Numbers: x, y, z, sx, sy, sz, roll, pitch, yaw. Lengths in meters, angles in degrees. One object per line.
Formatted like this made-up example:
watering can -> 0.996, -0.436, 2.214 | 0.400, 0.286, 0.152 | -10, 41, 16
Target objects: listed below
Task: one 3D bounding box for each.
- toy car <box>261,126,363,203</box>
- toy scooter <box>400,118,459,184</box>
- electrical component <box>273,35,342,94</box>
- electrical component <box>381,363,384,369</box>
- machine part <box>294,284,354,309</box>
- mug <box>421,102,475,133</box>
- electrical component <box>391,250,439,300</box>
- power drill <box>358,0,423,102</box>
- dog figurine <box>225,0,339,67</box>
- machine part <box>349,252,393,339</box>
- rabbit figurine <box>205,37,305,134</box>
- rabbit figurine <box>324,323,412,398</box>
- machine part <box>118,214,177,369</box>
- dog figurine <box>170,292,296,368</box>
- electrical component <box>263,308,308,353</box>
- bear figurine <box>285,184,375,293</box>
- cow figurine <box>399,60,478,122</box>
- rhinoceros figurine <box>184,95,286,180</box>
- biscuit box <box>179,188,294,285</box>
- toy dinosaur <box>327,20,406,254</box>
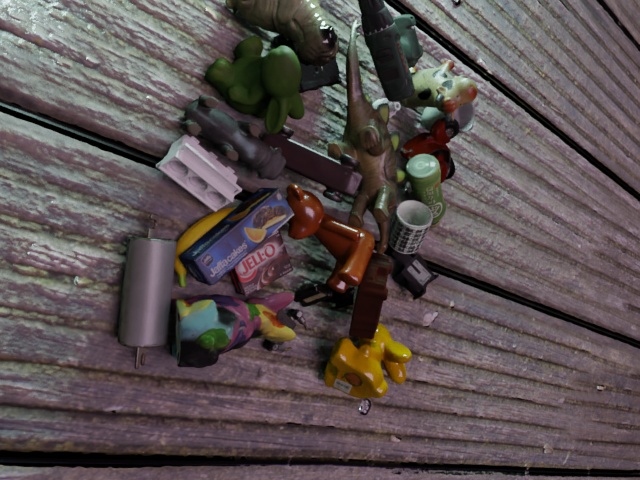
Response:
toy car -> -0.019, -0.140, 0.986 | 0.202, 0.053, 0.089 | 25, 95, 5
toy scooter -> 0.239, -0.185, 1.205 | 0.135, 0.075, 0.183 | -23, 142, -13
electrical component -> -0.031, -0.339, 1.021 | 0.134, 0.058, 0.114 | -25, 106, -34
electrical component -> 0.148, 0.261, 1.221 | 0.094, 0.021, 0.063 | 26, 77, -35
machine part -> 0.013, 0.112, 1.082 | 0.138, 0.084, 0.039 | 13, 54, -46
mug -> 0.298, -0.283, 1.245 | 0.109, 0.107, 0.080 | 16, 85, -41
electrical component -> 0.205, 0.069, 1.230 | 0.119, 0.047, 0.075 | 42, 62, 1
power drill -> 0.147, -0.406, 1.083 | 0.207, 0.086, 0.231 | -59, 132, -62
dog figurine -> -0.066, -0.368, 0.910 | 0.121, 0.172, 0.190 | 20, 54, -62
machine part -> 0.100, 0.109, 1.071 | 0.056, 0.179, 0.179 | 12, 84, 4
rabbit figurine -> -0.094, -0.261, 0.906 | 0.121, 0.170, 0.159 | -37, 114, -29
rabbit figurine -> 0.107, 0.233, 1.113 | 0.173, 0.163, 0.121 | -56, 156, -52
machine part -> -0.273, 0.080, 0.852 | 0.079, 0.079, 0.243 | 5, 89, -38
dog figurine -> -0.137, 0.141, 0.904 | 0.219, 0.192, 0.108 | -4, 90, -22
electrical component -> -0.072, 0.165, 1.031 | 0.102, 0.045, 0.078 | -46, 120, -25
bear figurine -> 0.000, -0.006, 0.991 | 0.196, 0.120, 0.132 | 29, 69, -9
cow figurine -> 0.245, -0.317, 1.147 | 0.127, 0.195, 0.085 | -55, 131, -19
rhinoceros figurine -> -0.144, -0.166, 0.912 | 0.190, 0.112, 0.073 | 32, 85, -18
biscuit box -> -0.139, -0.009, 0.911 | 0.203, 0.063, 0.059 | -44, 122, -27
toy dinosaur -> 0.095, -0.190, 1.070 | 0.198, 0.105, 0.470 | -44, 128, -60
